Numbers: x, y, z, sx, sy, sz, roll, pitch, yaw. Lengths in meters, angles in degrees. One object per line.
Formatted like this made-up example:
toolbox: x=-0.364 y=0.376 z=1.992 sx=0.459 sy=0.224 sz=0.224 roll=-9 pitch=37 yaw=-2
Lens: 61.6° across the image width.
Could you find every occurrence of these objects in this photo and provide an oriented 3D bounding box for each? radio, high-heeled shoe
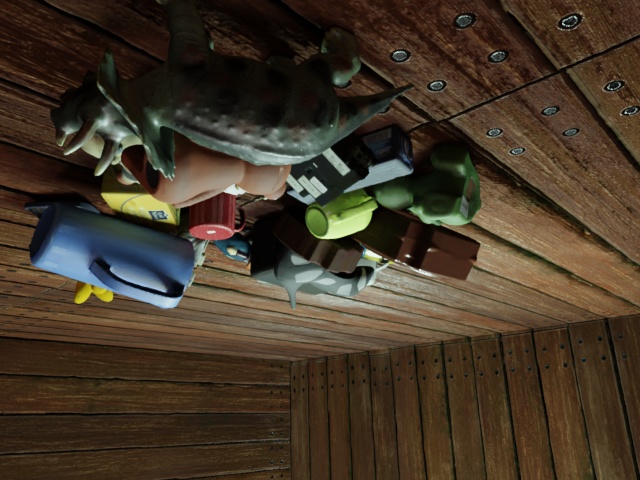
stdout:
radio: x=-0.048 y=0.034 z=1.154 sx=0.073 sy=0.131 sz=0.229 roll=-13 pitch=158 yaw=32
high-heeled shoe: x=0.015 y=0.047 z=1.073 sx=0.249 sy=0.145 sz=0.086 roll=-21 pitch=-150 yaw=-36

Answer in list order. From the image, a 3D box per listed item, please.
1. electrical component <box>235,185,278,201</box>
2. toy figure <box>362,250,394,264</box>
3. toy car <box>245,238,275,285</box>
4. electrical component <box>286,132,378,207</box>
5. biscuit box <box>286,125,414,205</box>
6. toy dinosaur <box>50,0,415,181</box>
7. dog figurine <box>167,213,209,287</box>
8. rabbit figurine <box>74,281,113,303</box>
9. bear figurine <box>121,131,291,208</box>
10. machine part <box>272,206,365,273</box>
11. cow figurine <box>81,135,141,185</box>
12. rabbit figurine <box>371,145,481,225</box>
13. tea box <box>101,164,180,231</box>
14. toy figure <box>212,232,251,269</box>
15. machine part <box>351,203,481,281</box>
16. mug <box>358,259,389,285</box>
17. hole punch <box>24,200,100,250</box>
electrical component: x=-0.095 y=-0.100 z=0.889 sx=0.078 sy=0.045 sz=0.102 roll=-10 pitch=160 yaw=26
toy figure: x=0.097 y=0.007 z=1.151 sx=0.180 sy=0.089 sz=0.082 roll=2 pitch=168 yaw=-16
toy car: x=-0.121 y=0.054 z=1.253 sx=0.109 sy=0.103 sz=0.161 roll=0 pitch=159 yaw=-2
electrical component: x=-0.001 y=-0.114 z=0.756 sx=0.115 sy=0.058 sz=0.134 roll=49 pitch=143 yaw=-11
biscuit box: x=0.044 y=-0.114 z=0.839 sx=0.203 sy=0.059 sz=0.062 roll=-13 pitch=157 yaw=31
toy dinosaur: x=-0.067 y=-0.138 z=0.558 sx=0.405 sy=0.192 sz=0.131 roll=5 pitch=162 yaw=-16
dog figurine: x=-0.318 y=-0.015 z=1.072 sx=0.190 sy=0.121 sz=0.172 roll=24 pitch=114 yaw=-7
rabbit figurine: x=-0.497 y=0.058 z=1.201 sx=0.122 sy=0.162 sz=0.173 roll=-2 pitch=-177 yaw=-40
bear figurine: x=-0.130 y=-0.111 z=0.680 sx=0.196 sy=0.132 sz=0.120 roll=-16 pitch=145 yaw=-38
machine part: x=-0.002 y=-0.003 z=1.022 sx=0.179 sy=0.056 sz=0.179 roll=27 pitch=-166 yaw=-7
cow figurine: x=-0.242 y=-0.117 z=0.758 sx=0.195 sy=0.085 sz=0.127 roll=21 pitch=161 yaw=-29
rabbit figurine: x=0.175 y=-0.087 z=0.901 sx=0.170 sy=0.121 sz=0.159 roll=8 pitch=176 yaw=34
tea box: x=-0.300 y=-0.073 z=0.918 sx=0.098 sy=0.068 sz=0.169 roll=1 pitch=160 yaw=-4
toy figure: x=-0.156 y=0.027 z=1.157 sx=0.154 sy=0.064 sz=0.058 roll=35 pitch=144 yaw=-9
machine part: x=0.174 y=0.001 z=1.001 sx=0.201 sy=0.087 sz=0.201 roll=12 pitch=-169 yaw=-38
mug: x=0.110 y=0.051 z=1.256 sx=0.110 sy=0.107 sz=0.080 roll=-3 pitch=162 yaw=10
hole punch: x=-0.481 y=-0.034 z=1.018 sx=0.142 sy=0.092 sz=0.116 roll=-5 pitch=-169 yaw=0
